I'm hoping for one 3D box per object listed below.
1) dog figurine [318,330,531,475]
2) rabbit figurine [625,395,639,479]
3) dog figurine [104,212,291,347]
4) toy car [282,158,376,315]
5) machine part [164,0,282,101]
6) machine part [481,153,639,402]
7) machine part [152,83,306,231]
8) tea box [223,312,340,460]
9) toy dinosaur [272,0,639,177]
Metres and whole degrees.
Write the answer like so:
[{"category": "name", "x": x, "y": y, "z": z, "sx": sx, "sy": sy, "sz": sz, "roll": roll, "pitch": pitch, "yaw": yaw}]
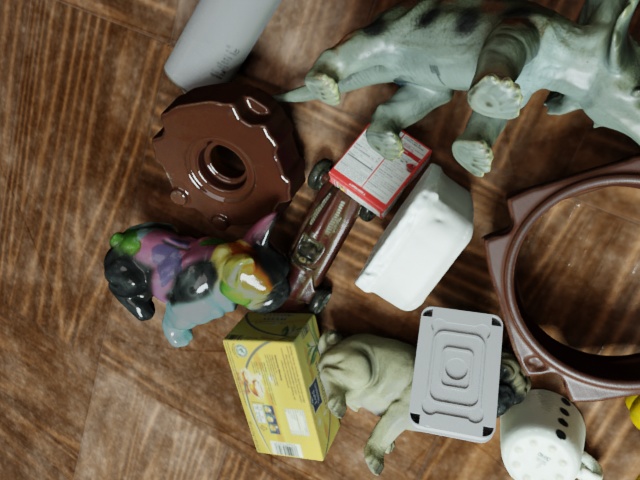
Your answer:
[{"category": "dog figurine", "x": 0.109, "y": 0.138, "z": 0.593, "sx": 0.190, "sy": 0.121, "sz": 0.172, "roll": -36, "pitch": 88, "yaw": 11}, {"category": "rabbit figurine", "x": 0.367, "y": 0.179, "z": 0.485, "sx": 0.163, "sy": 0.122, "sz": 0.173, "roll": 21, "pitch": 94, "yaw": 28}, {"category": "dog figurine", "x": -0.137, "y": 0.025, "z": 0.619, "sx": 0.191, "sy": 0.108, "sz": 0.219, "roll": 43, "pitch": 136, "yaw": -11}, {"category": "toy car", "x": -0.001, "y": -0.002, "z": 0.628, "sx": 0.089, "sy": 0.053, "sz": 0.202, "roll": 35, "pitch": 113, "yaw": 16}, {"category": "machine part", "x": -0.105, "y": -0.245, "z": 0.609, "sx": 0.079, "sy": 0.079, "sz": 0.243, "roll": 43, "pitch": 113, "yaw": 10}, {"category": "machine part", "x": 0.264, "y": 0.033, "z": 0.486, "sx": 0.201, "sy": 0.087, "sz": 0.201, "roll": -17, "pitch": 87, "yaw": 21}, {"category": "machine part", "x": -0.105, "y": -0.092, "z": 0.618, "sx": 0.180, "sy": 0.056, "sz": 0.179, "roll": 11, "pitch": 130, "yaw": 13}, {"category": "tea box", "x": -0.043, "y": 0.176, "z": 0.655, "sx": 0.098, "sy": 0.068, "sz": 0.169, "roll": -1, "pitch": 112, "yaw": 24}, {"category": "toy dinosaur", "x": 0.124, "y": -0.171, "z": 0.497, "sx": 0.405, "sy": 0.192, "sz": 0.131, "roll": 24, "pitch": 155, "yaw": 37}]
